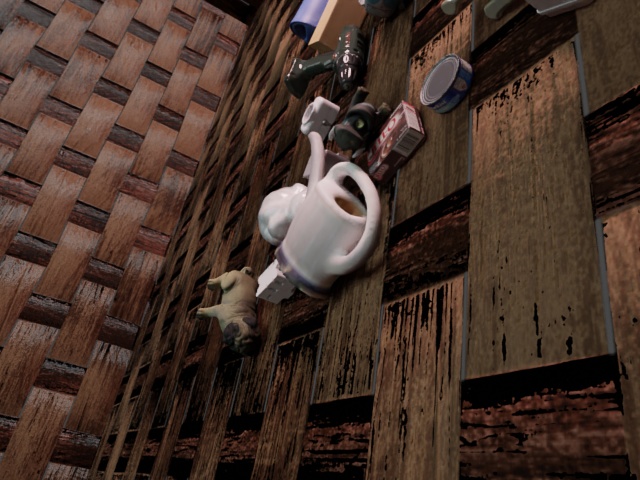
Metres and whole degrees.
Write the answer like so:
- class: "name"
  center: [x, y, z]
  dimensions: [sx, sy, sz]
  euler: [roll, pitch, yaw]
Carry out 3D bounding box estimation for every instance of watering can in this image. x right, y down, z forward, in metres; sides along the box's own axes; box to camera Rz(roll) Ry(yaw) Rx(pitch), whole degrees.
- class: "watering can"
  center: [0.003, -0.045, 0.904]
  dimensions: [0.221, 0.103, 0.355]
  euler: [-58, 32, 19]

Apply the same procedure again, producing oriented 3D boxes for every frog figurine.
- class: "frog figurine"
  center: [-0.059, -0.058, 1.058]
  dimensions: [0.139, 0.122, 0.157]
  euler: [-54, 5, -24]
